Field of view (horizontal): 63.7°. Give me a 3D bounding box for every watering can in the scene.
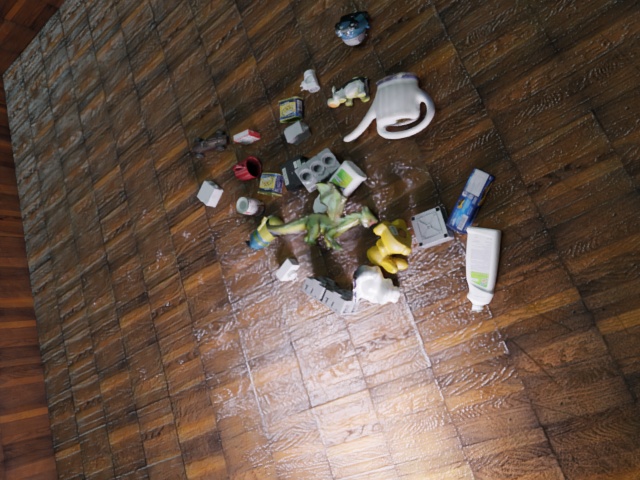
[{"bbox_3d":[0.229,-0.455,1.777,0.347,0.226,0.104,-3,-8,33],"label":"watering can"}]

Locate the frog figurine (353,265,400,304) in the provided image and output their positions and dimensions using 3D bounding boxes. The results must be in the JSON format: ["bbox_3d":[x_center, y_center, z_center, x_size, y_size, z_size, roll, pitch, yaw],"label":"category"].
[{"bbox_3d":[0.190,0.151,1.743,0.159,0.135,0.124,0,18,2],"label":"frog figurine"}]

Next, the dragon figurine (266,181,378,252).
[{"bbox_3d":[0.006,-0.093,1.856,0.411,0.242,0.122,16,4,18],"label":"dragon figurine"}]
